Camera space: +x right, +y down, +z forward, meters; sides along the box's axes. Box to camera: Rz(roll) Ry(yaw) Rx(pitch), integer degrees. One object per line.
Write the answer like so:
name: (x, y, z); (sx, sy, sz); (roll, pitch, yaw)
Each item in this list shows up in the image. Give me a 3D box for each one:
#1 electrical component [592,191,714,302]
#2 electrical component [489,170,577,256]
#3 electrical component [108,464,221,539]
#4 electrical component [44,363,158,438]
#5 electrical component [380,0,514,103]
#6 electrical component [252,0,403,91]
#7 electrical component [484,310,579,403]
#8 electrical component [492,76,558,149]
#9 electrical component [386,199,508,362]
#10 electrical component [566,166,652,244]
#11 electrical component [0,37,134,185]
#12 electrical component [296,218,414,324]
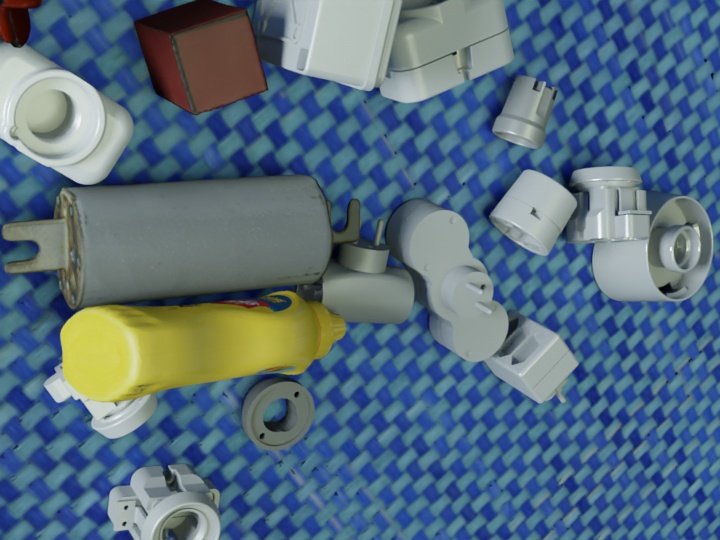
electrical component: (0.255, -0.019, 0.927); (0.099, 0.064, 0.099); (-4, 97, -36)
electrical component: (0.137, -0.046, 0.845); (0.055, 0.055, 0.047); (39, 83, -33)
electrical component: (-0.134, 0.176, 0.768); (0.078, 0.057, 0.058); (1, 106, -29)
electrical component: (-0.168, 0.079, 0.723); (0.066, 0.048, 0.055); (-36, 113, -14)
electrical component: (0.056, -0.164, 0.759); (0.095, 0.054, 0.059); (-26, 117, -19)
electrical component: (-0.021, -0.177, 0.680); (0.056, 0.109, 0.108); (7, 103, -28)
electrical component: (0.146, 0.082, 0.885); (0.047, 0.066, 0.076); (-45, 122, -9)
electrical component: (0.128, -0.121, 0.823); (0.040, 0.040, 0.046); (20, 91, -33)
electrical component: (0.076, 0.014, 0.819); (0.052, 0.074, 0.138); (-36, 120, -14)
electrical component: (0.199, -0.052, 0.868); (0.058, 0.078, 0.057); (0, 87, -29)
electrical component: (-0.188, -0.095, 0.644); (0.095, 0.059, 0.053); (32, 90, -33)
electrical component: (0.000, 0.000, 0.790); (0.077, 0.043, 0.079); (4, 105, -30)
